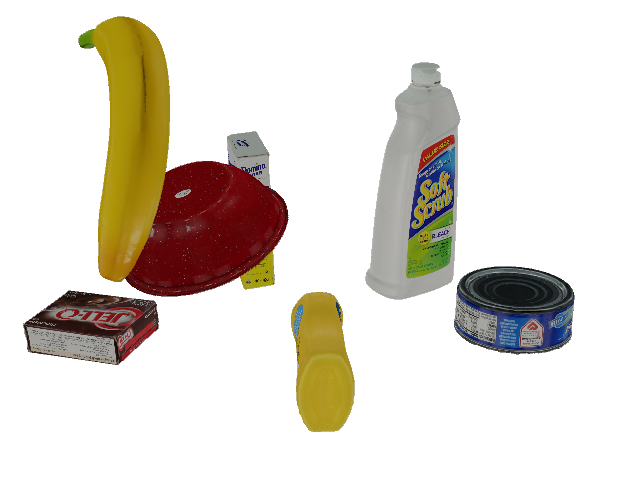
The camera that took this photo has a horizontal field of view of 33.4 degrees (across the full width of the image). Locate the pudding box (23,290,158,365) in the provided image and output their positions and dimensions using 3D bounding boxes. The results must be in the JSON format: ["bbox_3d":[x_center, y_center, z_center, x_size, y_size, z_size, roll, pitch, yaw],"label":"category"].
[{"bbox_3d":[-0.242,0.091,1.132,0.114,0.039,0.090,3,21,20],"label":"pudding box"}]

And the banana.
[{"bbox_3d":[-0.116,-0.071,0.649,0.037,0.198,0.070,11,-39,-29],"label":"banana"}]

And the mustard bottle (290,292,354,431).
[{"bbox_3d":[-0.001,0.110,1.128,0.058,0.096,0.191,-2,27,-3],"label":"mustard bottle"}]

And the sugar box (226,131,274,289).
[{"bbox_3d":[-0.088,-0.038,1.330,0.048,0.176,0.093,-9,24,-10],"label":"sugar box"}]

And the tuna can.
[{"bbox_3d":[0.141,0.049,0.779,0.086,0.034,0.086,1,21,0],"label":"tuna can"}]

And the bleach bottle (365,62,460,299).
[{"bbox_3d":[0.103,-0.067,1.166,0.102,0.251,0.068,-15,27,-32],"label":"bleach bottle"}]

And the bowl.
[{"bbox_3d":[-0.113,-0.023,0.955,0.162,0.055,0.162,-13,36,10],"label":"bowl"}]
